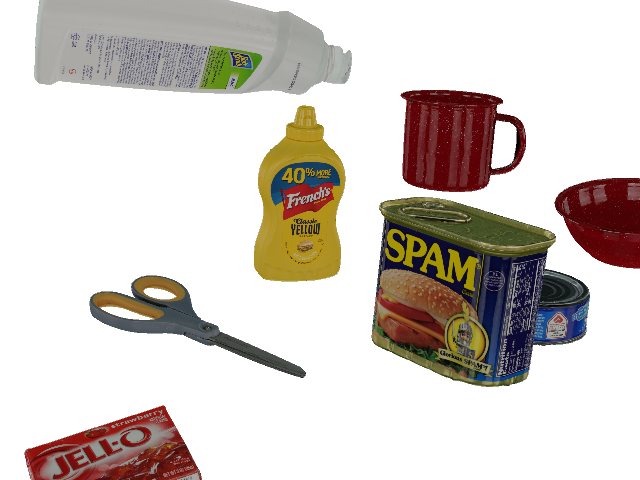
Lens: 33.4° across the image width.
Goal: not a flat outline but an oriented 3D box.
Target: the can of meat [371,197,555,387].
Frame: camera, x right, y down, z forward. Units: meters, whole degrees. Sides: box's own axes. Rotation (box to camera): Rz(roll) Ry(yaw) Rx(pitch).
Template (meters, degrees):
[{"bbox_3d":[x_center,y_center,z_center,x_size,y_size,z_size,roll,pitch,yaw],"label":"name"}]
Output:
[{"bbox_3d":[0.077,0.028,0.609,0.057,0.084,0.102,-9,21,-41],"label":"can of meat"}]

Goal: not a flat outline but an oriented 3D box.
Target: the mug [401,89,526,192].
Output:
[{"bbox_3d":[0.130,-0.091,0.979,0.117,0.081,0.093,6,16,13],"label":"mug"}]

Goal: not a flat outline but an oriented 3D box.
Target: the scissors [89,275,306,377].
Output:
[{"bbox_3d":[-0.097,0.069,0.915,0.202,0.016,0.096,13,26,10],"label":"scissors"}]

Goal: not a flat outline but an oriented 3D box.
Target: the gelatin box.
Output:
[{"bbox_3d":[-0.120,0.137,0.620,0.089,0.030,0.073,-15,28,-19],"label":"gelatin box"}]

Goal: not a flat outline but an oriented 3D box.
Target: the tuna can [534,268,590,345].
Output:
[{"bbox_3d":[0.168,0.050,0.842,0.086,0.034,0.086,2,19,-1],"label":"tuna can"}]

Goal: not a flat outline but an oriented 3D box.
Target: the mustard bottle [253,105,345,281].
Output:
[{"bbox_3d":[-0.021,-0.053,1.174,0.096,0.192,0.058,-2,19,-17],"label":"mustard bottle"}]

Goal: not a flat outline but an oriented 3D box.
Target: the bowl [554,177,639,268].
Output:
[{"bbox_3d":[0.325,-0.014,1.109,0.162,0.055,0.162,-3,23,1],"label":"bowl"}]

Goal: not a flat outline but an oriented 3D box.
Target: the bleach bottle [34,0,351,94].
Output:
[{"bbox_3d":[-0.101,-0.156,0.869,0.250,0.068,0.103,7,-26,-13],"label":"bleach bottle"}]
